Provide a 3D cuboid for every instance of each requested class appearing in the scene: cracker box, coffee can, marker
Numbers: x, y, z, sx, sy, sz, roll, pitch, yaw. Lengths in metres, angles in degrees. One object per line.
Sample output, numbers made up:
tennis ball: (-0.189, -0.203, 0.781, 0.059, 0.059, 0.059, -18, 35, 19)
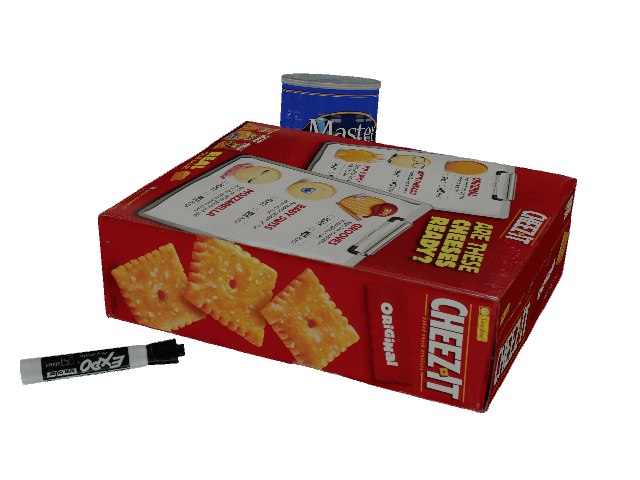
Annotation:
cracker box: (0.014, 0.004, 0.584, 0.214, 0.072, 0.164, 12, 28, 22)
coffee can: (0.007, -0.099, 1.112, 0.103, 0.140, 0.103, 3, 13, -1)
marker: (-0.162, 0.090, 0.799, 0.121, 0.020, 0.020, -7, 1, -10)
